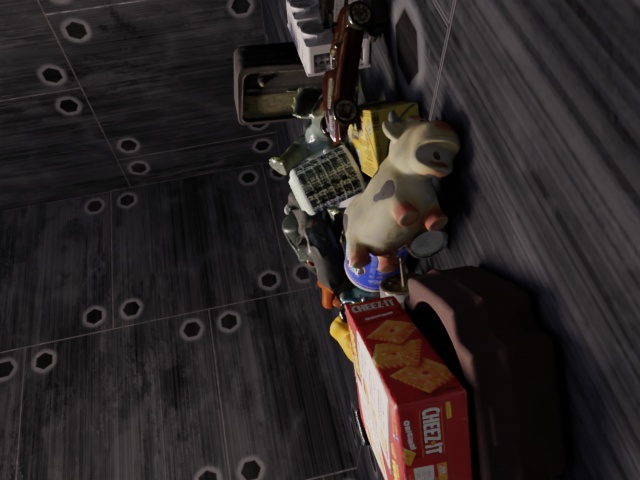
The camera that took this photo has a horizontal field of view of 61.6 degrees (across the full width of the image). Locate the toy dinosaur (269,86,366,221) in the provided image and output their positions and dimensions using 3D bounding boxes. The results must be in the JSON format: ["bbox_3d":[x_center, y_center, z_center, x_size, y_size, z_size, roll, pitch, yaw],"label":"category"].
[{"bbox_3d":[0.033,-0.146,1.021,0.131,0.192,0.404,27,166,27],"label":"toy dinosaur"}]

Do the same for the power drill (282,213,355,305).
[{"bbox_3d":[0.017,0.052,1.118,0.207,0.086,0.231,51,174,46],"label":"power drill"}]

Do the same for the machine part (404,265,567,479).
[{"bbox_3d":[0.162,0.136,0.554,0.201,0.087,0.200,-139,37,-77],"label":"machine part"}]

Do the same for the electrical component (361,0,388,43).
[{"bbox_3d":[0.078,-0.324,0.762,0.094,0.021,0.063,136,121,-82],"label":"electrical component"}]

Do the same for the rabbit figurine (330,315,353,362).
[{"bbox_3d":[0.106,0.179,1.041,0.173,0.122,0.162,114,147,-45],"label":"rabbit figurine"}]

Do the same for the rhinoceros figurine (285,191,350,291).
[{"bbox_3d":[-0.002,-0.003,0.934,0.112,0.073,0.190,-48,-59,-58],"label":"rhinoceros figurine"}]

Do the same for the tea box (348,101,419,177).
[{"bbox_3d":[0.089,-0.147,0.771,0.170,0.068,0.098,-120,19,-70],"label":"tea box"}]

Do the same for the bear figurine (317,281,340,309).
[{"bbox_3d":[0.070,0.129,1.253,0.196,0.120,0.131,-124,19,-61],"label":"bear figurine"}]

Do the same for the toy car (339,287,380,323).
[{"bbox_3d":[0.111,0.138,0.913,0.109,0.103,0.162,1,-124,-55],"label":"toy car"}]

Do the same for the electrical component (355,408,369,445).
[{"bbox_3d":[0.131,0.308,0.923,0.058,0.134,0.115,88,167,-58],"label":"electrical component"}]

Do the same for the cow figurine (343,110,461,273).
[{"bbox_3d":[0.095,-0.062,0.634,0.195,0.085,0.127,-52,44,42],"label":"cow figurine"}]

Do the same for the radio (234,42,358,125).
[{"bbox_3d":[-0.045,-0.294,0.998,0.131,0.230,0.073,95,163,-54],"label":"radio"}]

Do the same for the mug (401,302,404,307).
[{"bbox_3d":[0.155,0.144,0.731,0.110,0.081,0.107,13,130,47],"label":"mug"}]

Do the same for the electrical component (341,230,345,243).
[{"bbox_3d":[0.062,-0.039,1.319,0.102,0.045,0.078,92,164,-66],"label":"electrical component"}]

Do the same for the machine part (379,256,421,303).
[{"bbox_3d":[0.138,0.141,0.821,0.079,0.079,0.243,-119,18,-71],"label":"machine part"}]

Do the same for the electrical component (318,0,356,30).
[{"bbox_3d":[0.037,-0.379,0.807,0.119,0.075,0.048,102,159,-67],"label":"electrical component"}]

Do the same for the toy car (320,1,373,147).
[{"bbox_3d":[0.032,-0.236,0.762,0.089,0.053,0.202,172,108,-76],"label":"toy car"}]
